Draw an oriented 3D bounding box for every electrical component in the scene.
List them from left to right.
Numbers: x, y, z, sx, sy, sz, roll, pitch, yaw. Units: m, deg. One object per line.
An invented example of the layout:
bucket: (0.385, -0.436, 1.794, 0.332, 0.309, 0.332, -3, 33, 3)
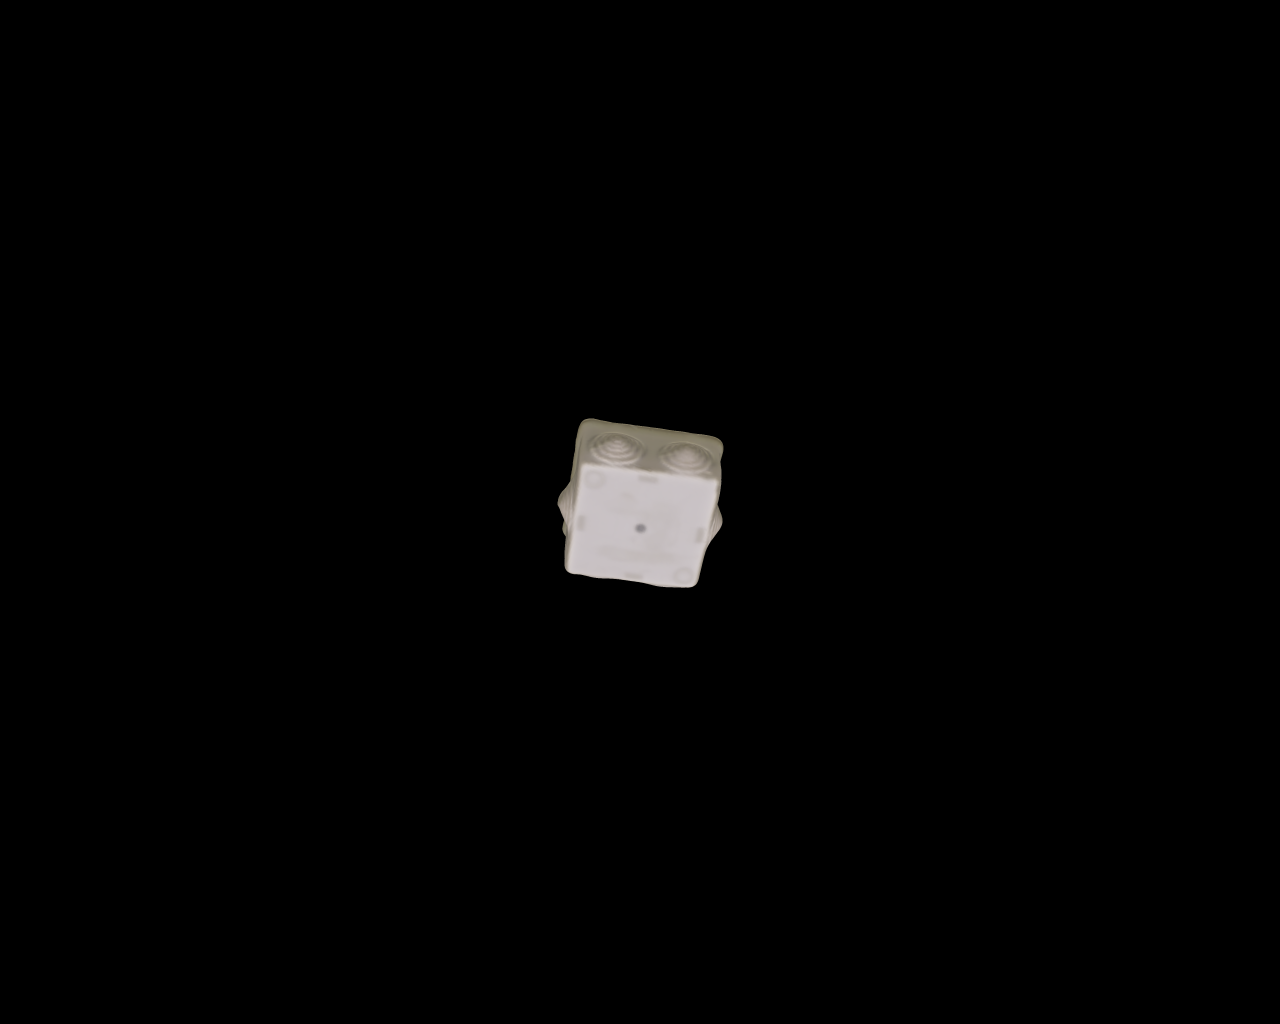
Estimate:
electrical component: (0.001, -0.003, 0.650, 0.100, 0.099, 0.048, 8, 34, -5)
